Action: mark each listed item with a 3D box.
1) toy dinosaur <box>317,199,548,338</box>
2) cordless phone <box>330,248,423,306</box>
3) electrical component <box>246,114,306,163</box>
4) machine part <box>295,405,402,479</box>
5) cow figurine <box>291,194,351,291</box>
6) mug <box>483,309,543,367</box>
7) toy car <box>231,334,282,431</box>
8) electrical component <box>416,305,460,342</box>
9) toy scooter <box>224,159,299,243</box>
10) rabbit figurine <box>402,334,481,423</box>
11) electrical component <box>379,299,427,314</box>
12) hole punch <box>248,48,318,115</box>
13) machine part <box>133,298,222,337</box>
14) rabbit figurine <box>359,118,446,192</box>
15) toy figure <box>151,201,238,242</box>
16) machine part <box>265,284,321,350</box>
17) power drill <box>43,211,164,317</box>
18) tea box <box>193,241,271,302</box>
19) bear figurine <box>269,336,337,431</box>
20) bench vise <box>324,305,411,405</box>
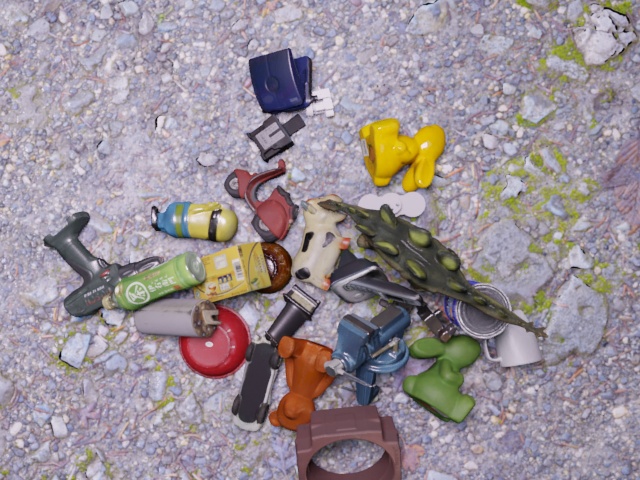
[{"bbox_3d":[0.183,0.037,0.964,0.472,0.198,0.105,31,91,20],"label":"toy dinosaur"},{"bbox_3d":[0.123,0.096,1.055,0.184,0.146,0.088,17,75,26],"label":"cordless phone"},{"bbox_3d":[-0.087,-0.226,1.146,0.119,0.048,0.075,-31,87,4],"label":"electrical component"},{"bbox_3d":[0.056,0.429,1.062,0.201,0.087,0.201,-6,111,0],"label":"machine part"},{"bbox_3d":[-0.002,-0.003,1.117,0.127,0.085,0.194,23,91,-2],"label":"cow figurine"},{"bbox_3d":[0.382,0.198,1.086,0.110,0.080,0.107,-9,77,0],"label":"mug"},{"bbox_3d":[-0.131,0.297,1.128,0.074,0.056,0.201,14,88,10],"label":"toy car"},{"bbox_3d":[0.235,0.163,1.068,0.045,0.102,0.078,-38,98,3],"label":"electrical component"},{"bbox_3d":[-0.105,-0.093,1.130,0.135,0.075,0.184,-37,82,2],"label":"toy scooter"},{"bbox_3d":[0.251,0.260,1.091,0.159,0.121,0.170,32,73,11],"label":"rabbit figurine"},{"bbox_3d":[0.176,0.133,1.128,0.094,0.021,0.063,26,90,3],"label":"electrical component"},{"bbox_3d":[-0.082,-0.326,1.107,0.142,0.092,0.115,-4,86,29],"label":"hole punch"},{"bbox_3d":[-0.297,0.159,1.101,0.243,0.079,0.079,-4,88,30],"label":"machine part"},{"bbox_3d":[0.183,-0.180,1.096,0.173,0.122,0.162,-16,90,-15],"label":"rabbit figurine"},{"bbox_3d":[-0.263,-0.038,1.136,0.180,0.082,0.089,-3,100,-1],"label":"toy figure"},{"bbox_3d":[-0.064,0.162,1.120,0.084,0.039,0.139,37,65,-2],"label":"machine part"},{"bbox_3d":[-0.474,0.041,1.154,0.232,0.086,0.207,-37,94,5],"label":"power drill"},{"bbox_3d":[-0.187,0.070,1.092,0.170,0.068,0.098,-16,87,40],"label":"tea box"},{"bbox_3d":[-0.042,0.301,1.088,0.120,0.132,0.195,20,84,17],"label":"bear figurine"},{"bbox_3d":[0.094,0.240,1.044,0.129,0.223,0.240,18,126,26],"label":"bench vise"}]
